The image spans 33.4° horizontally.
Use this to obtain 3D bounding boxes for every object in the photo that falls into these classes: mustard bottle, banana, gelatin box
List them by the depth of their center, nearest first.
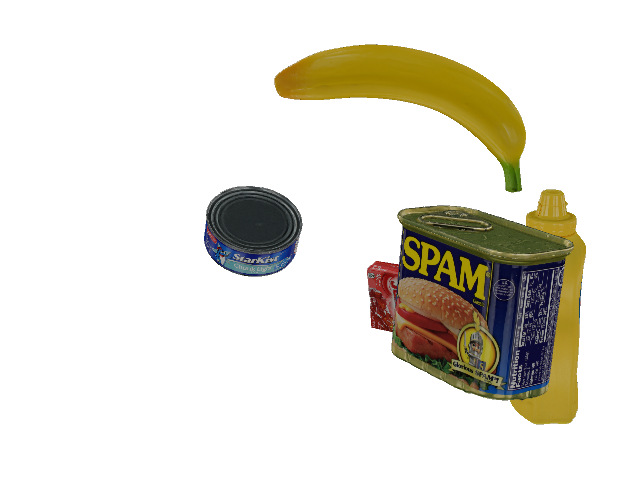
[{"bbox_3d":[0.069,-0.099,0.749,0.197,0.069,0.037,21,-2,-10],"label":"banana"},{"bbox_3d":[0.191,0.051,0.903,0.058,0.192,0.096,-1,17,2],"label":"mustard bottle"},{"bbox_3d":[0.098,0.074,1.336,0.073,0.089,0.030,10,31,28],"label":"gelatin box"}]

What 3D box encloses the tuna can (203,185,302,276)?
[{"bbox_3d":[-0.061,-0.008,0.953,0.086,0.034,0.086,7,43,-6],"label":"tuna can"}]

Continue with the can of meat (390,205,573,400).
[{"bbox_3d":[0.085,0.033,0.591,0.057,0.084,0.102,-7,18,-35],"label":"can of meat"}]
